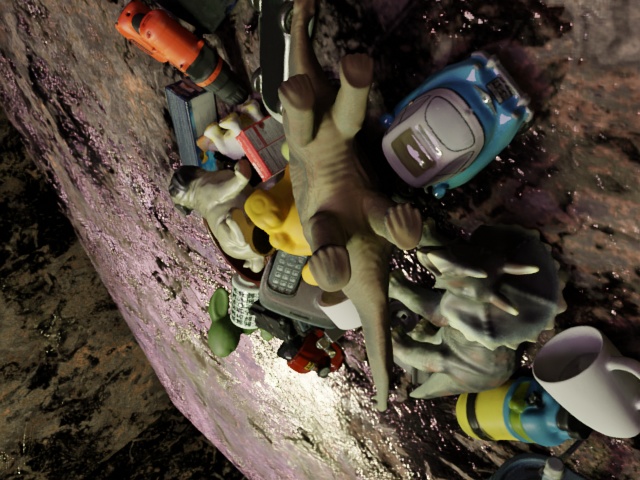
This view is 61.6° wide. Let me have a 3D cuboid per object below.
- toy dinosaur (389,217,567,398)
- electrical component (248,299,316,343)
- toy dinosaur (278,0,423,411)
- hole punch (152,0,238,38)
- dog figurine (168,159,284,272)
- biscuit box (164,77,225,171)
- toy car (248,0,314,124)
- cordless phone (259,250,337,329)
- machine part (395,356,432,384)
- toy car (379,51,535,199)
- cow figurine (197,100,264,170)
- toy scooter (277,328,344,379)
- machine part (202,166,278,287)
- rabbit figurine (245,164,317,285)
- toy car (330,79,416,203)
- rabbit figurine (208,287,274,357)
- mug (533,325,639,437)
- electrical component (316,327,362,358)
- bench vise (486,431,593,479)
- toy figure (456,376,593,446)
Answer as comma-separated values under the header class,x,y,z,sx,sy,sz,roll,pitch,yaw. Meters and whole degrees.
class,x,y,z,sx,sy,sz,roll,pitch,yaw
toy dinosaur,0.179,0.113,0.648,0.192,0.131,0.404,29,149,37
electrical component,-0.050,0.125,0.983,0.134,0.115,0.058,11,134,50
toy dinosaur,0.028,-0.018,0.551,0.198,0.105,0.470,-135,34,-82
hole punch,-0.153,-0.338,0.680,0.115,0.092,0.142,32,155,-22
dog figurine,-0.155,-0.036,0.828,0.191,0.172,0.121,-5,163,37
biscuit box,-0.215,-0.182,0.945,0.063,0.059,0.202,36,146,26
toy car,-0.045,-0.231,0.653,0.074,0.056,0.201,45,150,28
cordless phone,-0.008,0.039,0.862,0.147,0.089,0.184,19,104,-4
machine part,0.134,0.187,0.864,0.139,0.039,0.084,28,148,35
toy car,0.116,-0.098,0.514,0.109,0.103,0.161,53,153,-2
cow figurine,-0.131,-0.152,0.855,0.098,0.068,0.167,55,153,-17
toy scooter,-0.010,0.217,1.033,0.135,0.075,0.184,40,-173,-3
machine part,-0.125,-0.016,0.969,0.201,0.087,0.201,31,143,35
rabbit figurine,-0.001,-0.002,0.726,0.173,0.122,0.162,34,152,27
toy car,0.045,-0.104,0.660,0.202,0.053,0.089,55,141,4
rabbit figurine,-0.173,0.168,1.151,0.159,0.170,0.121,50,151,4
mug,0.297,0.150,0.555,0.107,0.081,0.109,46,147,-11
electrical component,0.039,0.157,0.917,0.045,0.102,0.078,50,176,11
bench vise,0.319,0.350,0.691,0.224,0.129,0.240,28,149,38
toy figure,0.247,0.214,0.674,0.082,0.089,0.180,63,153,-6
